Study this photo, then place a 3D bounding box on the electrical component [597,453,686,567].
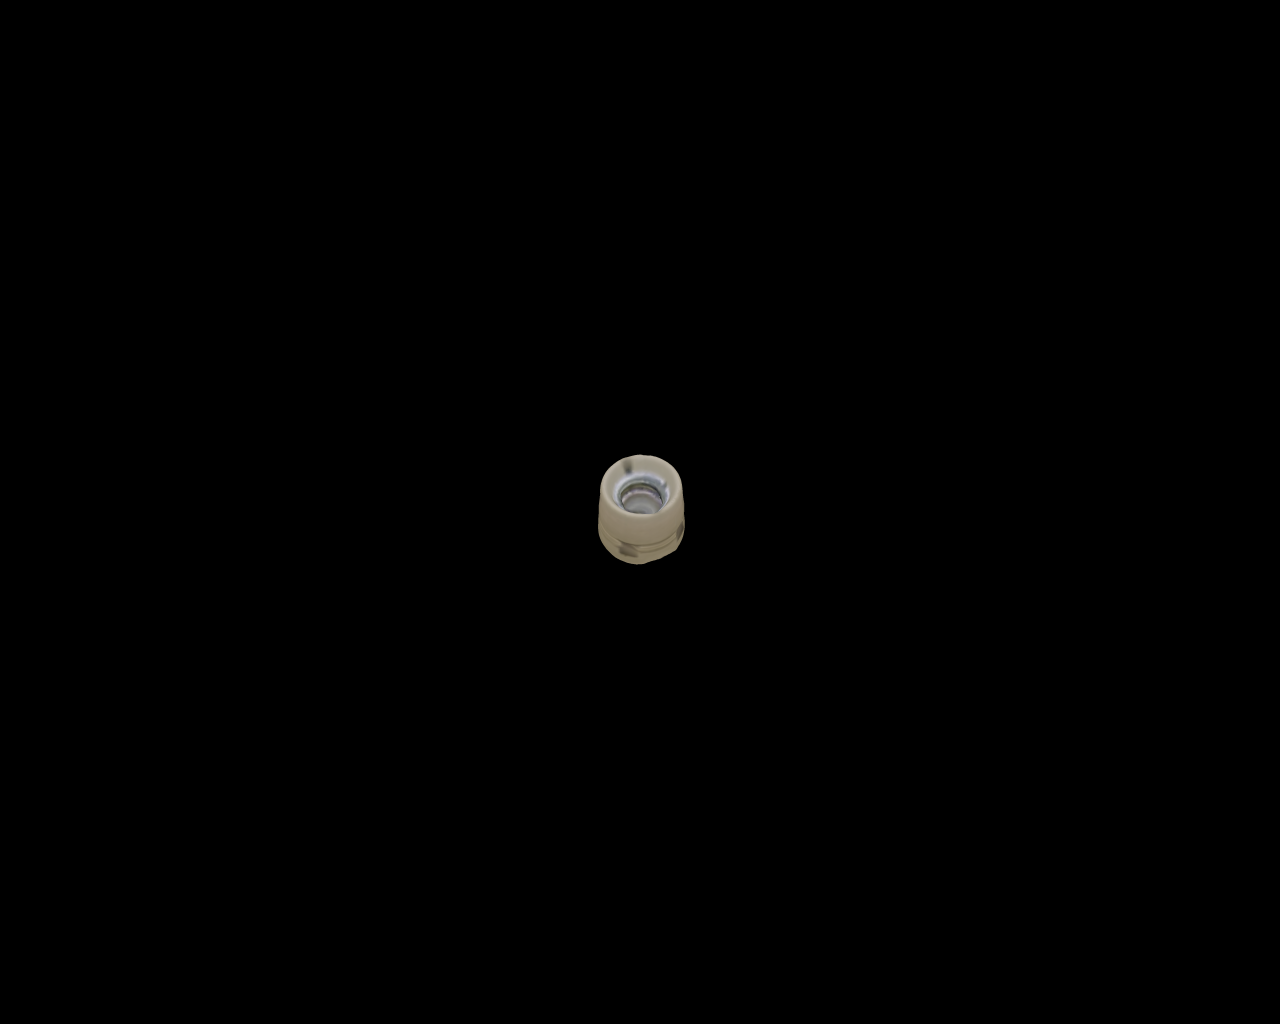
[{"bbox_3d":[0.001,-0.003,0.650,0.055,0.055,0.047,0,-36,0],"label":"electrical component"}]
